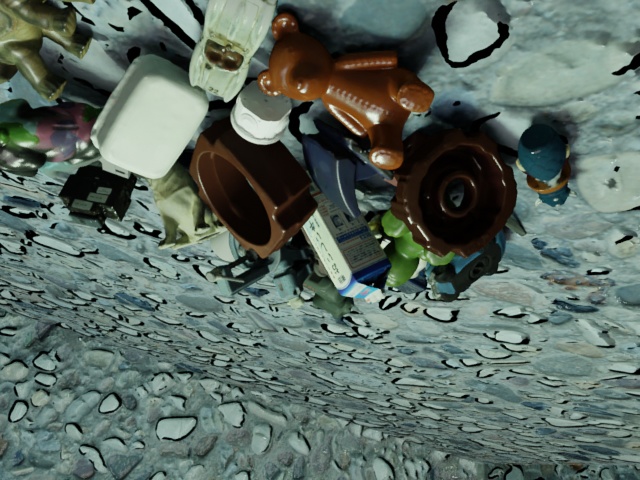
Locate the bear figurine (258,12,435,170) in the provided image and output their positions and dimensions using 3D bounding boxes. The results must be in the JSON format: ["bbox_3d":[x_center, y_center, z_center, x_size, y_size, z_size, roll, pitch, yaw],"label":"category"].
[{"bbox_3d":[0.023,-0.185,0.651,0.196,0.132,0.120,17,125,-14],"label":"bear figurine"}]

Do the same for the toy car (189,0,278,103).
[{"bbox_3d":[-0.112,-0.247,0.665,0.073,0.056,0.201,23,152,-15],"label":"toy car"}]

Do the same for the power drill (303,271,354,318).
[{"bbox_3d":[-0.017,0.091,1.217,0.232,0.086,0.207,21,158,33],"label":"power drill"}]

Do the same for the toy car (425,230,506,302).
[{"bbox_3d":[0.242,0.027,0.948,0.103,0.162,0.109,49,174,43],"label":"toy car"}]

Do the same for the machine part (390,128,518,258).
[{"bbox_3d":[0.184,-0.064,0.743,0.179,0.179,0.056,26,-178,-21],"label":"machine part"}]

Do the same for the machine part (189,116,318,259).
[{"bbox_3d":[-0.107,-0.084,0.851,0.201,0.087,0.201,48,152,2],"label":"machine part"}]

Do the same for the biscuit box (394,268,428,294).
[{"bbox_3d":[0.132,0.044,1.090,0.202,0.059,0.063,30,148,-26],"label":"biscuit box"}]

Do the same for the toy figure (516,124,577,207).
[{"bbox_3d":[0.314,-0.098,0.740,0.064,0.058,0.154,14,162,38],"label":"toy figure"}]

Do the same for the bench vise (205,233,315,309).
[{"bbox_3d":[-0.115,0.049,1.003,0.129,0.240,0.223,-5,105,34],"label":"bench vise"}]

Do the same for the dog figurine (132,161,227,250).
[{"bbox_3d":[-0.251,-0.090,0.973,0.121,0.190,0.172,-21,176,1],"label":"dog figurine"}]

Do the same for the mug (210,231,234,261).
[{"bbox_3d":[-0.179,-0.020,1.111,0.109,0.081,0.107,33,137,-20],"label":"mug"}]

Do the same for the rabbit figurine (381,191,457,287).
[{"bbox_3d":[0.146,-0.004,0.893,0.121,0.159,0.170,28,129,-1],"label":"rabbit figurine"}]

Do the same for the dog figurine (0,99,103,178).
[{"bbox_3d":[-0.364,-0.170,0.820,0.219,0.108,0.191,-12,180,12],"label":"dog figurine"}]

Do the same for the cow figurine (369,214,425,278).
[{"bbox_3d":[0.135,0.002,0.997,0.167,0.068,0.098,22,135,-22],"label":"cow figurine"}]

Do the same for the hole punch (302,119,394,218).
[{"bbox_3d":[0.027,-0.105,0.779,0.115,0.092,0.142,36,-173,-40],"label":"hole punch"}]

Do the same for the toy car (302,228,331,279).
[{"bbox_3d":[-0.002,-0.003,1.010,0.089,0.053,0.202,-1,126,46],"label":"toy car"}]

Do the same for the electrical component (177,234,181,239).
[{"bbox_3d":[-0.264,-0.049,1.090,0.048,0.075,0.119,22,156,-16],"label":"electrical component"}]

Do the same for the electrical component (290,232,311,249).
[{"bbox_3d":[-0.009,0.008,1.106,0.102,0.045,0.078,20,153,-11],"label":"electrical component"}]

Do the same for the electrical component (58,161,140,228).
[{"bbox_3d":[-0.423,-0.090,1.025,0.115,0.134,0.058,12,152,9],"label":"electrical component"}]

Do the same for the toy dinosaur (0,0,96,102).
[{"bbox_3d":[-0.410,-0.286,0.699,0.198,0.105,0.471,33,148,-20],"label":"toy dinosaur"}]
